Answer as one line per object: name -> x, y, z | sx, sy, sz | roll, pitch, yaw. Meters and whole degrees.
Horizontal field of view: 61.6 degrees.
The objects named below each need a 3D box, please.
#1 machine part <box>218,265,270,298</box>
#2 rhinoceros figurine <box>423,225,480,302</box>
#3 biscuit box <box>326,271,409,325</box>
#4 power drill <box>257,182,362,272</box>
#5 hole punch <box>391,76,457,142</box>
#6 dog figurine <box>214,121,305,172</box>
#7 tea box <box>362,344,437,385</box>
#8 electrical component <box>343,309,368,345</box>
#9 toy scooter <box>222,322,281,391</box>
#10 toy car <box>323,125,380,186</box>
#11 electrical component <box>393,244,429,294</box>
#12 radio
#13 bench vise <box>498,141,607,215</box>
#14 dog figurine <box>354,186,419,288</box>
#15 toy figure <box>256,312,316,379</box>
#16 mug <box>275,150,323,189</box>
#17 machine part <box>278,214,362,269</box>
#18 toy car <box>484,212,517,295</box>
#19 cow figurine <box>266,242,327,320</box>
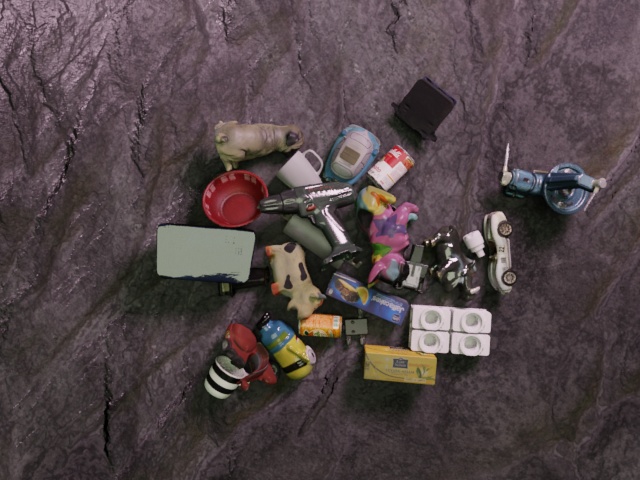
machine part -> -0.193, 0.099, 1.349 | 0.139, 0.039, 0.084 | -10, 82, 5
rhinoceros figurine -> 0.324, 0.060, 1.311 | 0.112, 0.073, 0.190 | -18, 88, -8
biscuit box -> 0.116, 0.142, 1.321 | 0.203, 0.063, 0.059 | 22, 93, 3
power drill -> -0.008, -0.033, 1.251 | 0.232, 0.086, 0.207 | -19, 70, -16
hole punch -> 0.260, -0.325, 1.308 | 0.142, 0.092, 0.115 | 39, 122, -1
dog figurine -> -0.141, -0.243, 1.281 | 0.191, 0.172, 0.121 | -10, 101, 10
tea box -> 0.190, 0.300, 1.302 | 0.170, 0.098, 0.068 | 3, 91, 1
electrical component -> 0.088, 0.216, 1.343 | 0.063, 0.021, 0.094 | -3, 91, 3
toy scooter -> -0.179, 0.290, 1.298 | 0.075, 0.135, 0.184 | -39, 90, 28
toy car -> 0.073, -0.204, 1.301 | 0.109, 0.103, 0.161 | 34, 90, 3
electrical component -> 0.226, 0.069, 1.322 | 0.075, 0.048, 0.119 | 8, 90, 2
radio -> -0.271, 0.032, 1.281 | 0.230, 0.073, 0.131 | 5, 91, -6
bench vise -> 0.536, -0.129, 1.221 | 0.223, 0.241, 0.128 | 24, 88, -14
dog figurine -> 0.140, 0.003, 1.273 | 0.192, 0.108, 0.219 | 25, 78, 7
toy figure -> -0.087, 0.262, 1.324 | 0.180, 0.082, 0.089 | 45, 111, -6
mug -> -0.036, -0.161, 1.319 | 0.109, 0.081, 0.107 | -42, 100, 9
machine part -> -0.003, -0.004, 1.319 | 0.243, 0.079, 0.079 | 34, 92, 1
toy car -> 0.433, 0.032, 1.299 | 0.056, 0.073, 0.201 | -4, 90, -1
cow figurine -> -0.057, 0.099, 1.313 | 0.127, 0.085, 0.195 | -12, 78, 2
